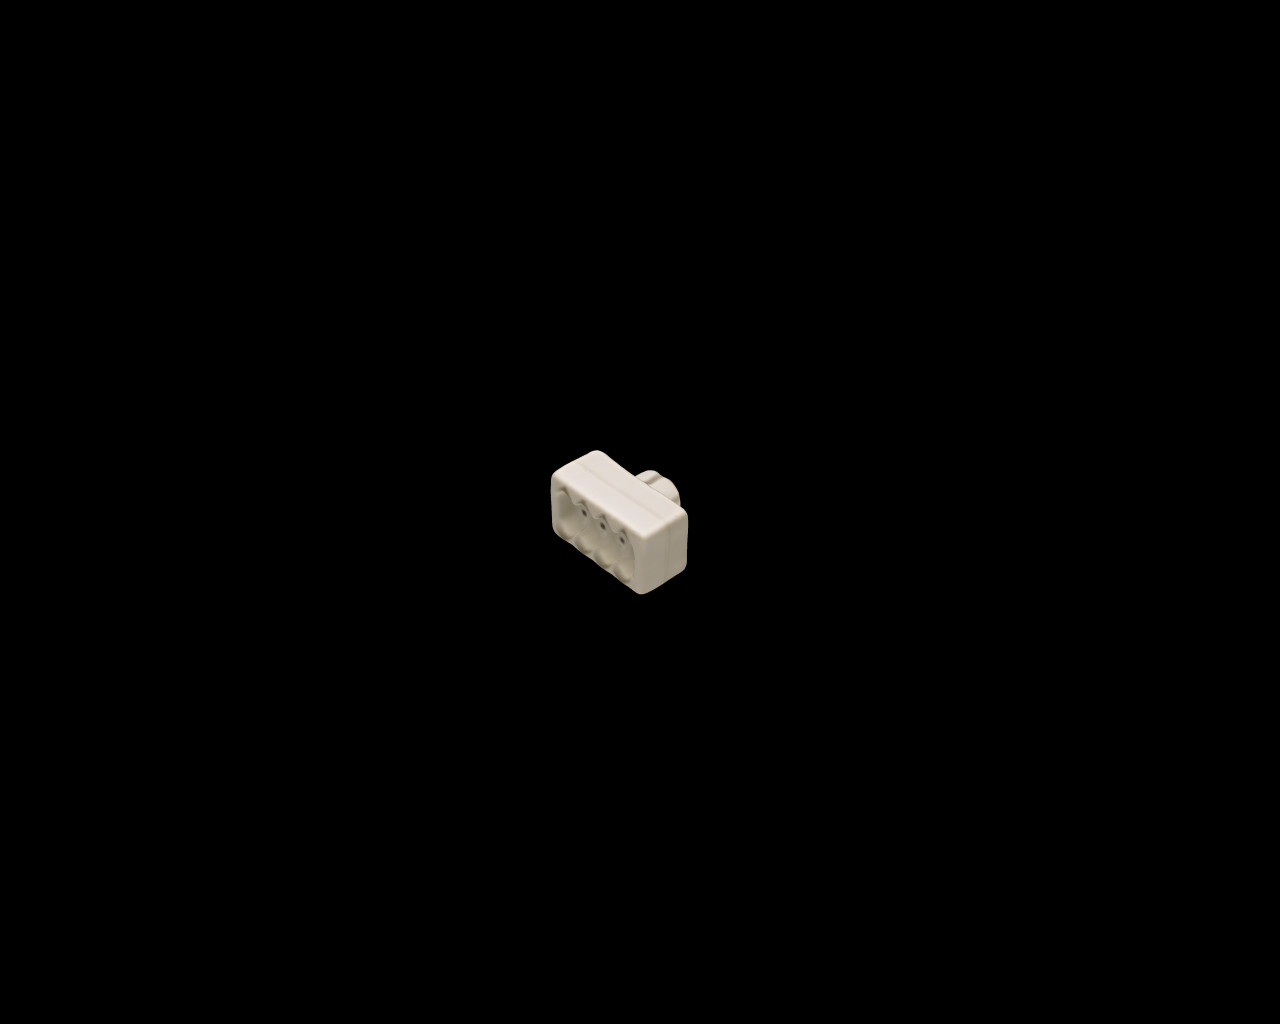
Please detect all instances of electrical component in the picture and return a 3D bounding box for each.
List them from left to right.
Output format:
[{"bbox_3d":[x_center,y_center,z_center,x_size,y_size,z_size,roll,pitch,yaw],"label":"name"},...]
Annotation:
[{"bbox_3d":[0.001,-0.003,0.650,0.076,0.047,0.083,-31,49,-31],"label":"electrical component"}]
